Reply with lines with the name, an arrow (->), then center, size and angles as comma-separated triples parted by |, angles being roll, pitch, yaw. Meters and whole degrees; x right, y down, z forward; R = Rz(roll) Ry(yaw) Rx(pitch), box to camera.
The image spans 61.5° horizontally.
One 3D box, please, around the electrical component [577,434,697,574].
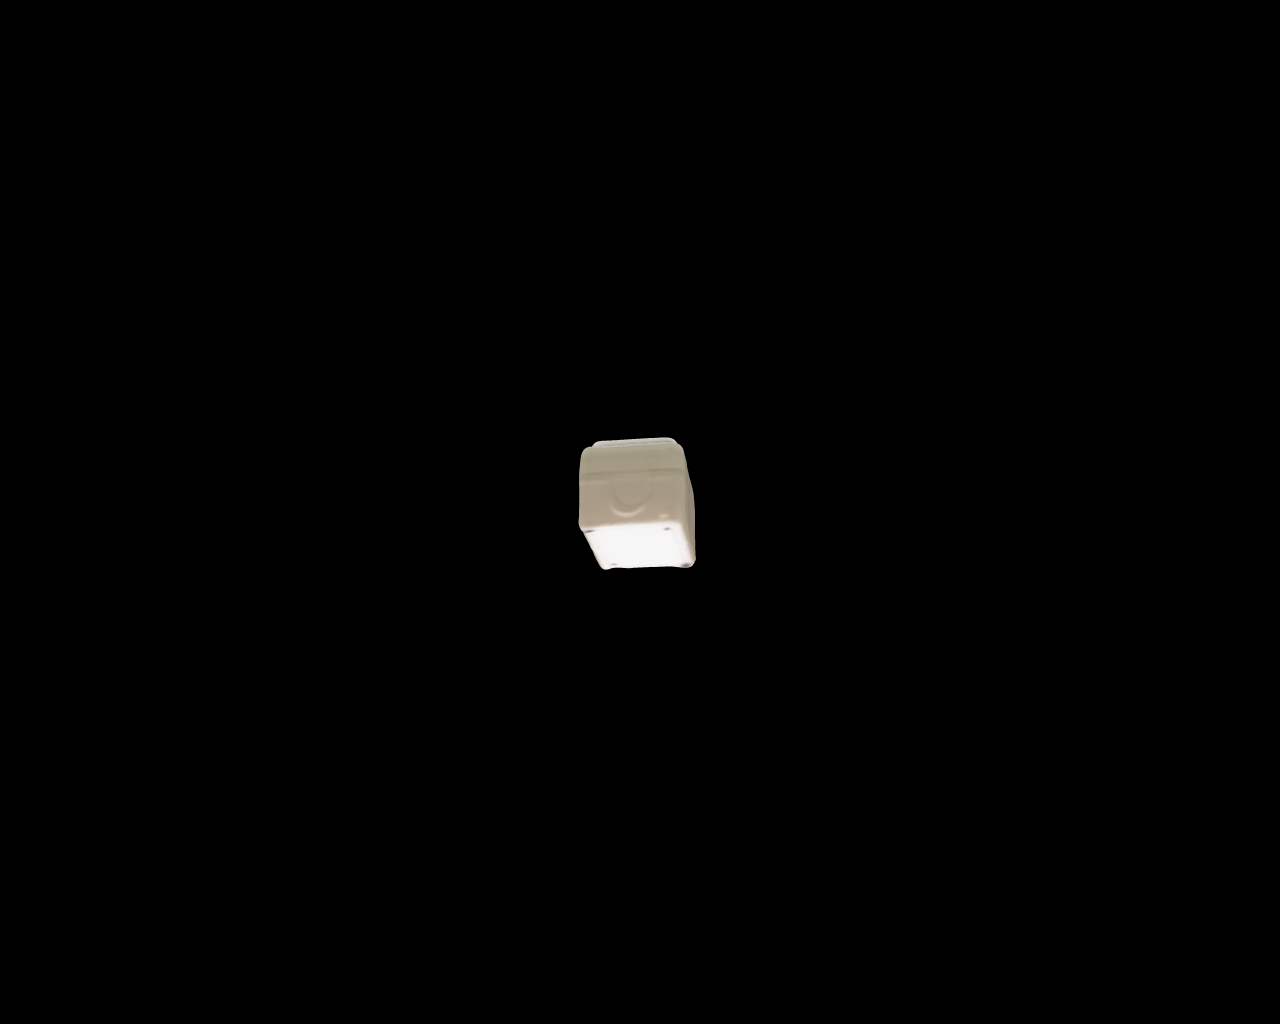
electrical component -> 0.001, -0.003, 0.650 | 0.062, 0.061, 0.096 | -3, -22, 7
